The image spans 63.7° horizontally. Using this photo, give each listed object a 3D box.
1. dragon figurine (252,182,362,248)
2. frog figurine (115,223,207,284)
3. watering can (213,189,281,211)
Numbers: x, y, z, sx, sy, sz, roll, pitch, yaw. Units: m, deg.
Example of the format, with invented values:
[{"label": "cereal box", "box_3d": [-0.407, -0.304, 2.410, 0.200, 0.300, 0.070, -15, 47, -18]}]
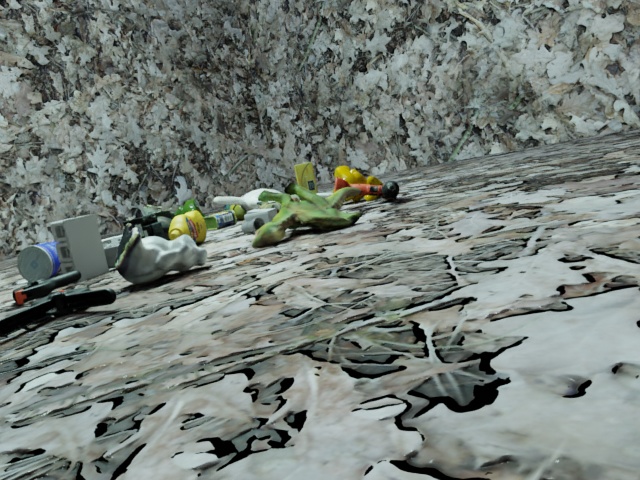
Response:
[{"label": "dragon figurine", "box_3d": [0.004, -0.063, 1.261, 0.413, 0.120, 0.245, -19, 27, -29]}, {"label": "frog figurine", "box_3d": [-0.309, 0.038, 1.006, 0.158, 0.125, 0.136, 25, -23, -29]}, {"label": "watering can", "box_3d": [-0.246, -0.143, 1.937, 0.348, 0.104, 0.224, 2, 2, -24]}]
